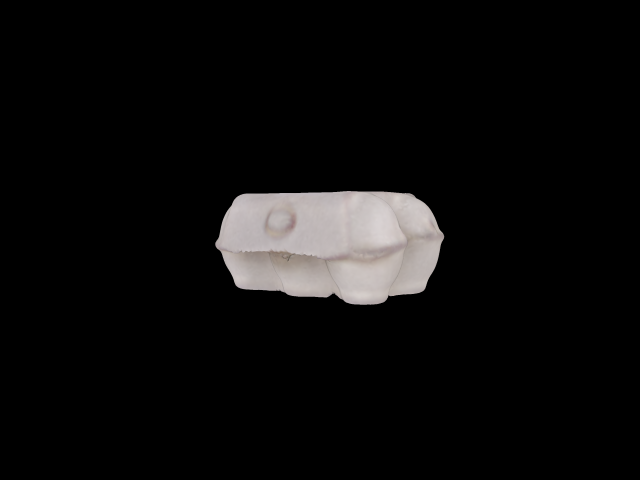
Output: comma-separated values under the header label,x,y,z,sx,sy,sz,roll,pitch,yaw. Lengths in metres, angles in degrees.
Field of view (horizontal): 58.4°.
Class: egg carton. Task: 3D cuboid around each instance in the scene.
label,x,y,z,sx,sy,sz,roll,pitch,yaw
egg carton,0.004,0.001,0.400,0.149,0.069,0.107,3,5,37
